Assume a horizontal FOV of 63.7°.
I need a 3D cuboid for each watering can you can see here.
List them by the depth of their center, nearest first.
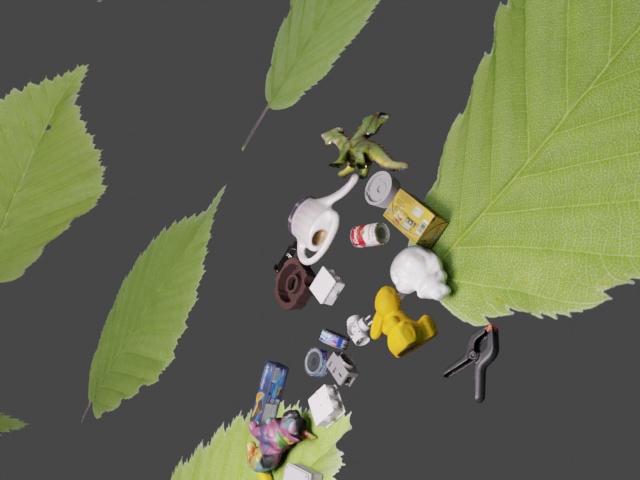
[{"bbox_3d":[0.005,-0.087,1.728,0.227,0.103,0.346,36,101,52],"label":"watering can"}]

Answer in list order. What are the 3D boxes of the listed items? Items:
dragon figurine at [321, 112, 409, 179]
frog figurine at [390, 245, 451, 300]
[{"bbox_3d":[0.154,-0.321,1.681,0.411,0.120,0.246,6,69,43],"label":"dragon figurine"},{"bbox_3d":[0.256,0.094,1.322,0.136,0.121,0.163,-34,34,12],"label":"frog figurine"}]
